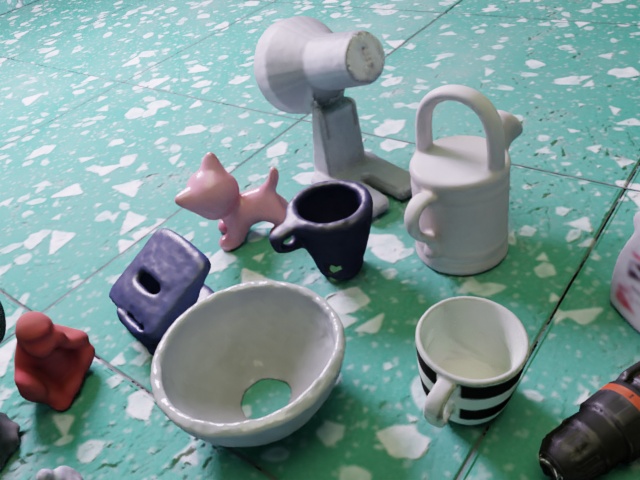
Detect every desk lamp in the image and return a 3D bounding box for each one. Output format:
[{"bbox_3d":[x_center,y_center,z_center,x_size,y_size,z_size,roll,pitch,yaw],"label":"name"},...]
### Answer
[{"bbox_3d":[0.022,-0.166,0.721,0.118,0.214,0.202,-33,43,-24],"label":"desk lamp"}]

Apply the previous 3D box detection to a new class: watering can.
[{"bbox_3d":[0.145,-0.072,0.587,0.100,0.194,0.173,7,42,23],"label":"watering can"}]

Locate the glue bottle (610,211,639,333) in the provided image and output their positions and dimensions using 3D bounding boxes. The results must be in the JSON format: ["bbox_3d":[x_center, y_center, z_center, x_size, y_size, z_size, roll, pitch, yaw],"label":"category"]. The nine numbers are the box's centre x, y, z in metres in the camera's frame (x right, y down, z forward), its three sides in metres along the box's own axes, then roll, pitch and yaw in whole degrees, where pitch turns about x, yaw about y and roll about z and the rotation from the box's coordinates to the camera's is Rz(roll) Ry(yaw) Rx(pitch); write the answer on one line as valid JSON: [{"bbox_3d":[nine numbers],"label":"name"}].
[{"bbox_3d":[0.283,0.008,0.469,0.037,0.173,0.078,-20,39,-10],"label":"glue bottle"}]

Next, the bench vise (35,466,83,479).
[{"bbox_3d":[-0.267,0.191,0.349,0.121,0.220,0.208,20,48,34],"label":"bench vise"}]

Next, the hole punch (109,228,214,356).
[{"bbox_3d":[-0.163,0.055,0.595,0.101,0.091,0.108,-36,44,-27],"label":"hole punch"}]

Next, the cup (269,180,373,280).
[{"bbox_3d":[0.006,0.002,0.613,0.118,0.095,0.091,-29,41,-20],"label":"cup"}]

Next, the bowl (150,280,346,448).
[{"bbox_3d":[-0.056,0.117,0.503,0.167,0.075,0.167,-7,38,6],"label":"bowl"}]

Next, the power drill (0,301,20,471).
[{"bbox_3d":[-0.356,0.127,0.462,0.230,0.209,0.075,-21,39,-10],"label":"power drill"}]

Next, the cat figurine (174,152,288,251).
[{"bbox_3d":[-0.104,-0.052,0.691,0.128,0.118,0.067,-14,38,-2],"label":"cat figurine"}]

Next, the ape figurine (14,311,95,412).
[{"bbox_3d":[-0.265,0.108,0.555,0.078,0.092,0.075,-33,43,-24],"label":"ape figurine"}]
